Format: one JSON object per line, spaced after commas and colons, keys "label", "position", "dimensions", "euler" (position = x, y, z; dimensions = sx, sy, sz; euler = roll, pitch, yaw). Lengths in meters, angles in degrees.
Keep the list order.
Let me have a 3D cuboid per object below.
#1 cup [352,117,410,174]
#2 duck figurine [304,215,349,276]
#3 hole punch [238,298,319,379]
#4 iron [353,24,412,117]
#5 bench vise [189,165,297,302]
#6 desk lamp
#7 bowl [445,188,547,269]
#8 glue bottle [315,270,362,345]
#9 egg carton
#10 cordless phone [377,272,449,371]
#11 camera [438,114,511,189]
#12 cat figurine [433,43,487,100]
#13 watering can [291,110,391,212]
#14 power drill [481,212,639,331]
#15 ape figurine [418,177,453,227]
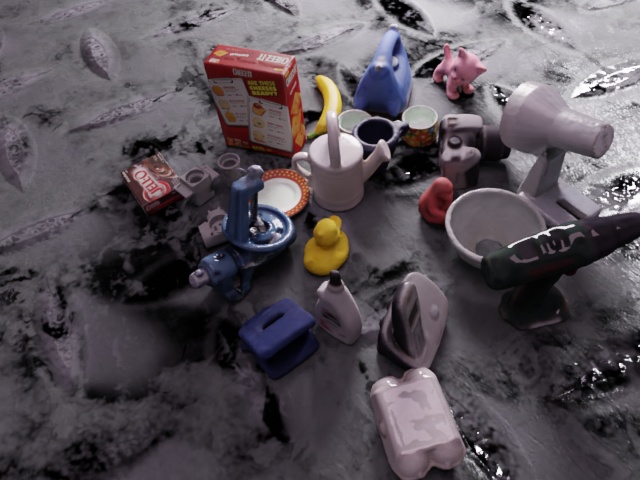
{"label": "cup", "position": [0.120, -0.183, 1.123], "dimensions": [0.118, 0.095, 0.091], "euler": [-22, 55, -12]}
{"label": "duck figurine", "position": [0.009, 0.004, 0.999], "dimensions": [0.077, 0.086, 0.105], "euler": [22, 58, 20]}
{"label": "hole punch", "position": [-0.069, 0.145, 0.896], "dimensions": [0.109, 0.091, 0.100], "euler": [-34, 58, -19]}
{"label": "iron", "position": [0.146, -0.389, 1.246], "dimensions": [0.118, 0.141, 0.258], "euler": [9, 55, 12]}
{"label": "bench vise", "position": [-0.121, -0.005, 0.932], "dimensions": [0.121, 0.220, 0.208], "euler": [19, 57, 18]}
{"label": "desk lamp", "position": [0.411, -0.149, 1.000], "dimensions": [0.118, 0.214, 0.202], "euler": [-34, 58, -19]}
{"label": "bowl", "position": [0.297, -0.005, 0.989], "dimensions": [0.167, 0.075, 0.167], "euler": [-2, 53, 3]}
{"label": "glue bottle", "position": [0.025, 0.096, 0.874], "dimensions": [0.078, 0.173, 0.037], "euler": [26, 60, 22]}
{"label": "egg carton", "position": [0.134, 0.258, 0.809], "dimensions": [0.107, 0.069, 0.150], "euler": [-15, 54, -6]}
{"label": "cordless phone", "position": [0.143, 0.099, 0.855], "dimensions": [0.094, 0.185, 0.148], "euler": [15, 56, 16]}
{"label": "camera", "position": [0.299, -0.183, 1.105], "dimensions": [0.136, 0.101, 0.143], "euler": [1, 53, 5]}
{"label": "cat figurine", "position": [0.301, -0.374, 1.238], "dimensions": [0.067, 0.118, 0.127], "euler": [-21, 54, -11]}
{"label": "watering can", "position": [0.037, -0.152, 1.045], "dimensions": [0.173, 0.194, 0.100], "euler": [-19, 54, -9]}
{"label": "power drill", "position": [0.350, 0.048, 0.861], "dimensions": [0.229, 0.209, 0.075], "euler": [-13, 53, -5]}
{"label": "ape figurine", "position": [0.218, -0.075, 1.037], "dimensions": [0.076, 0.092, 0.078], "euler": [27, 60, 22]}
